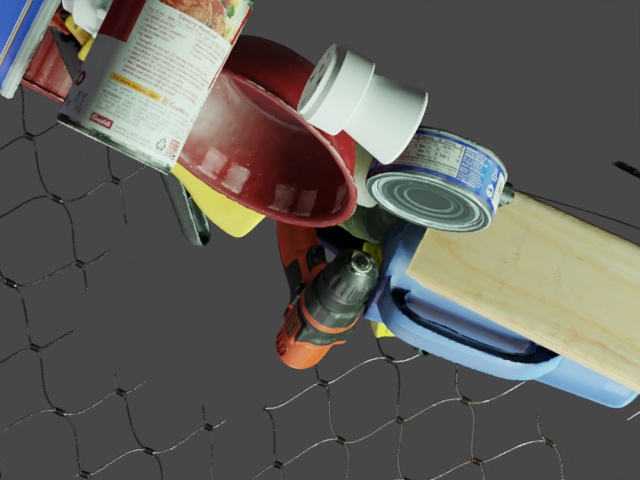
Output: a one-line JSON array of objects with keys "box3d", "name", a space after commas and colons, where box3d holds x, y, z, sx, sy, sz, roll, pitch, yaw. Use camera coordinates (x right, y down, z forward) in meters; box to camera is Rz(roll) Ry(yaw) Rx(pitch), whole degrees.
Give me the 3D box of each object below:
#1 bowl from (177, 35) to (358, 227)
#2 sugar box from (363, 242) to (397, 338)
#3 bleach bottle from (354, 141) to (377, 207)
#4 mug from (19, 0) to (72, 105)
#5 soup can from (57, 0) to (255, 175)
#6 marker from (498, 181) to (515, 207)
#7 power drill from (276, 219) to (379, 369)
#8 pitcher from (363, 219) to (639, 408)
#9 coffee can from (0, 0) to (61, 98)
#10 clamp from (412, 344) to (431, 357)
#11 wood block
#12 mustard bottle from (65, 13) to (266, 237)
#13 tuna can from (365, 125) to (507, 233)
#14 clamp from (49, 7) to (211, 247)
[{"box3d": [-0.037, -0.077, 0.670, 0.162, 0.055, 0.162, 26, 157, 12], "name": "bowl"}, {"box3d": [0.131, 0.047, 1.021, 0.176, 0.048, 0.093, -1, -136, -11], "name": "sugar box"}, {"box3d": [-0.038, -0.087, 0.863, 0.251, 0.068, 0.102, 24, 179, 10], "name": "bleach bottle"}, {"box3d": [-0.242, -0.173, 0.988, 0.093, 0.081, 0.117, 27, 179, -26], "name": "mug"}, {"box3d": [-0.086, -0.094, 0.562, 0.068, 0.102, 0.068, 26, 180, 0], "name": "soup can"}, {"box3d": [0.081, -0.053, 0.712, 0.121, 0.020, 0.020, 26, 179, -22], "name": "marker"}, {"box3d": [-0.006, 0.001, 0.947, 0.057, 0.187, 0.185, 3, 151, -21], "name": "power drill"}, {"box3d": [0.164, 0.056, 0.906, 0.243, 0.149, 0.145, 23, 168, 2], "name": "pitcher"}, {"box3d": [-0.209, -0.154, 0.576, 0.140, 0.103, 0.103, 27, 179, -17], "name": "coffee can"}, {"box3d": [0.136, 0.027, 1.125, 0.120, 0.171, 0.039, -22, 151, 22], "name": "clamp"}, {"box3d": [0.179, 0.035, 0.764, 0.206, 0.090, 0.090, 26, 179, 18], "name": "wood block"}, {"box3d": [-0.099, -0.096, 0.752, 0.191, 0.096, 0.058, 40, -162, -12], "name": "mustard bottle"}, {"box3d": [0.073, -0.037, 0.676, 0.086, 0.033, 0.086, 18, 162, 6], "name": "tuna can"}, {"box3d": [-0.120, -0.096, 0.813, 0.210, 0.165, 0.036, 34, -149, -8], "name": "clamp"}]
